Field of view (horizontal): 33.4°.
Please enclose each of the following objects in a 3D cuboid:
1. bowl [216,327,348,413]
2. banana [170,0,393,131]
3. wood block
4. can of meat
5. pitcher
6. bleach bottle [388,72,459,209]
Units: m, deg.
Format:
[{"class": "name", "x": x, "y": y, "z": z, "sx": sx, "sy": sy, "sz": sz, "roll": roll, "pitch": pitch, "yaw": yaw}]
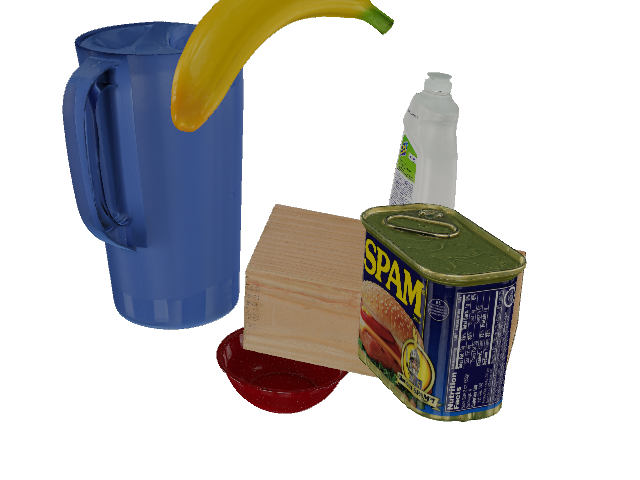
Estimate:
[{"class": "bowl", "x": -0.044, "y": 0.159, "z": 1.277, "sx": 0.162, "sy": 0.055, "sz": 0.162, "roll": 2, "pitch": 25, "yaw": -1}, {"class": "banana", "x": -0.030, "y": -0.135, "z": 0.671, "sx": 0.197, "sy": 0.069, "sz": 0.037, "roll": -33, "pitch": -4, "yaw": -36}, {"class": "wood block", "x": 0.050, "y": 0.049, "z": 0.850, "sx": 0.206, "sy": 0.090, "sz": 0.090, "roll": 11, "pitch": 39, "yaw": 8}, {"class": "can of meat", "x": 0.059, "y": 0.036, "z": 0.563, "sx": 0.057, "sy": 0.084, "sz": 0.102, "roll": -6, "pitch": 23, "yaw": -22}, {"class": "pitcher", "x": -0.130, "y": -0.051, "z": 0.871, "sx": 0.149, "sy": 0.243, "sz": 0.145, "roll": -6, "pitch": 22, "yaw": -14}, {"class": "bleach bottle", "x": 0.123, "y": -0.067, "z": 1.239, "sx": 0.068, "sy": 0.251, "sz": 0.103, "roll": -2, "pitch": 23, "yaw": -21}]
